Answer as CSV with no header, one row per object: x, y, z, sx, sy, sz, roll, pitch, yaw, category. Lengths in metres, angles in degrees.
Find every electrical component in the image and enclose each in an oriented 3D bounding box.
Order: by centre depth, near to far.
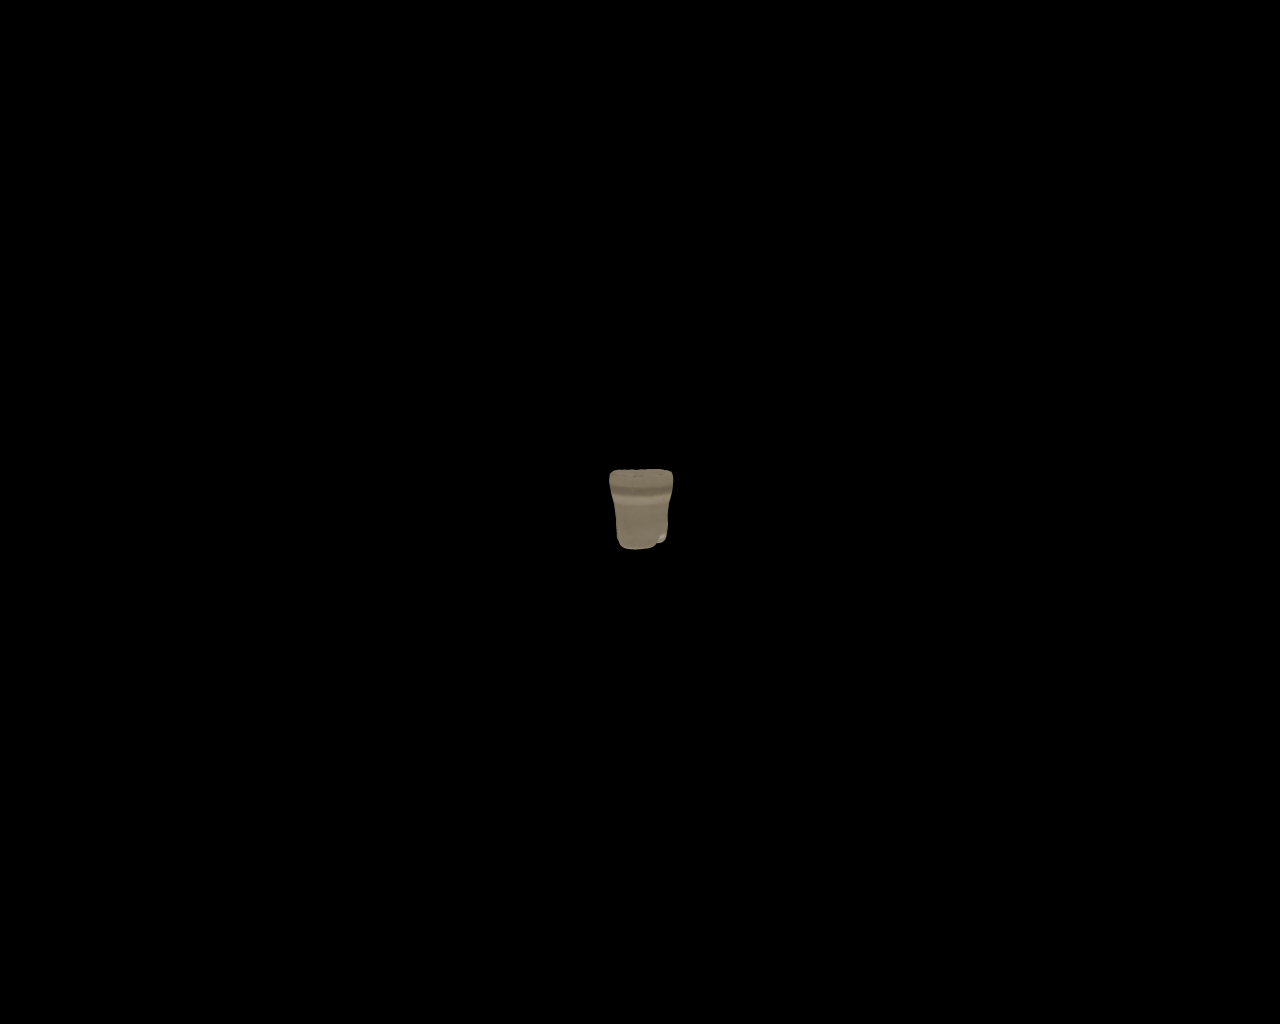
0.001,-0.003,0.650,0.040,0.046,0.040,0,9,0,electrical component
